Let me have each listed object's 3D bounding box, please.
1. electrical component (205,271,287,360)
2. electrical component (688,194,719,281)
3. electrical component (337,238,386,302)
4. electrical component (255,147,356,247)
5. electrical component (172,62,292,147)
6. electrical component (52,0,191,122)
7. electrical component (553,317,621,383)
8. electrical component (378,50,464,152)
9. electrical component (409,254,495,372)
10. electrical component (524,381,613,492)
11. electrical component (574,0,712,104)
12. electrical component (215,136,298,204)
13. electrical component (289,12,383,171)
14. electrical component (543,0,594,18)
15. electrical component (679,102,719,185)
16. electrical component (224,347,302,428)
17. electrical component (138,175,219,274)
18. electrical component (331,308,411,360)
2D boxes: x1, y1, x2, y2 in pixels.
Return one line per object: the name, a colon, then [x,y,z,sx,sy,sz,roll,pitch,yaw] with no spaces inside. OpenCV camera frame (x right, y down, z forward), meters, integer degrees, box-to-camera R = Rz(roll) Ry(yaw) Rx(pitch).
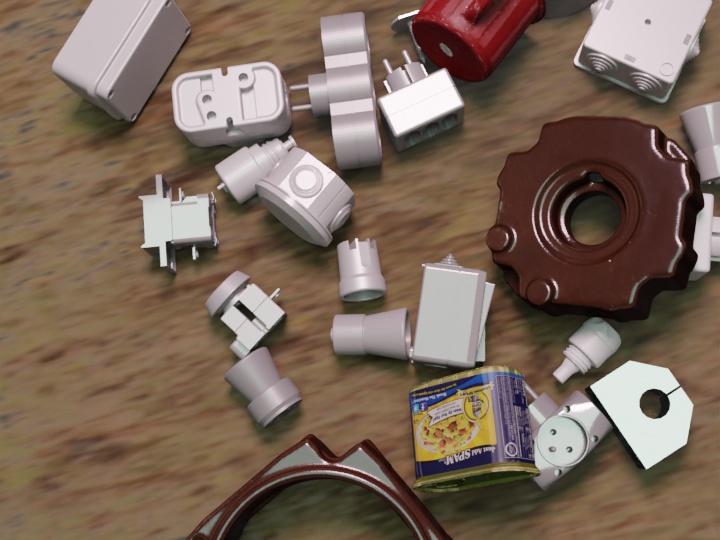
electrical component: [-0.099,0.034,0.921,0.055,0.048,0.066,43,86,2]
electrical component: [0.288,-0.026,0.897,0.077,0.047,0.065,5,81,5]
electrical component: [0.000,0.000,0.921,0.040,0.040,0.046,-9,75,3]
electrical component: [-0.046,-0.061,0.915,0.080,0.080,0.051,38,81,10]
electrical component: [-0.111,-0.142,0.943,0.095,0.059,0.053,-8,80,4]
electrical component: [-0.208,-0.197,0.951,0.057,0.078,0.113,29,84,12]
electrical component: [0.186,0.069,0.896,0.061,0.035,0.035,-45,80,-1]
electrical component: [0.046,-0.155,0.938,0.066,0.047,0.076,-25,79,0]
electrical component: [0.079,0.035,0.897,0.061,0.061,0.096,8,81,6]
electrical component: [0.152,0.127,0.884,0.077,0.044,0.079,-42,80,-3]
electrical component: [0.245,-0.205,0.929,0.100,0.048,0.099,26,84,8]
electrical component: [-0.090,-0.091,0.943,0.078,0.040,0.040,-34,80,-2]
electrical component: [-0.025,-0.154,0.941,0.074,0.052,0.138,-7,80,3]
electrical component: [0.170,-0.283,0.942,0.108,0.060,0.108,-1,80,5]
electrical component: [0.300,-0.106,0.913,0.044,0.044,0.065,-11,85,3]
electrical component: [-0.081,0.100,0.908,0.045,0.045,0.055,-38,80,-2]
electrical component: [-0.157,-0.040,0.940,0.064,0.042,0.081,-5,81,0]
electrical component: [0.008,0.055,0.911,0.065,0.044,0.044,-2,80,9]
